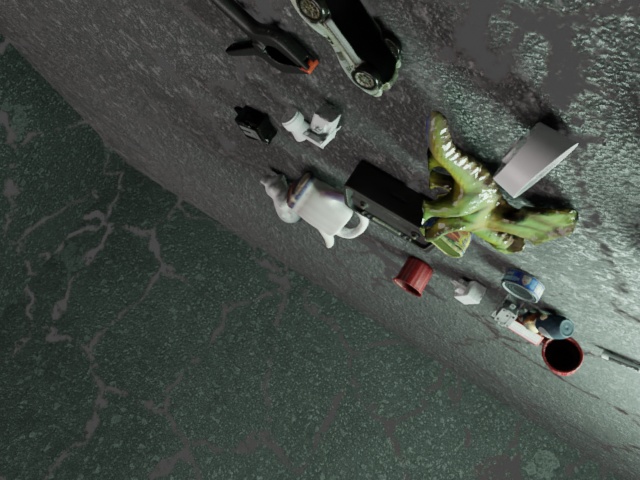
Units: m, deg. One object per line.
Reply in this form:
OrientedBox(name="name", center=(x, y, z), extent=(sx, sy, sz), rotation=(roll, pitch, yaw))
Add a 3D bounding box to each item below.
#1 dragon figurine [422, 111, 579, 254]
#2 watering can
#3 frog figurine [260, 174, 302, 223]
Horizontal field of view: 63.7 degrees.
OrientedBox(name="dragon figurine", center=(0.283, -0.065, 0.821), extent=(0.243, 0.124, 0.404), rotation=(12, 163, 15))
OrientedBox(name="watering can", center=(0.004, -0.070, 1.395), extent=(0.224, 0.105, 0.343), rotation=(35, 158, -5))
OrientedBox(name="frog figurine", center=(-0.109, -0.123, 1.507), extent=(0.159, 0.122, 0.139), rotation=(25, -171, -14))
